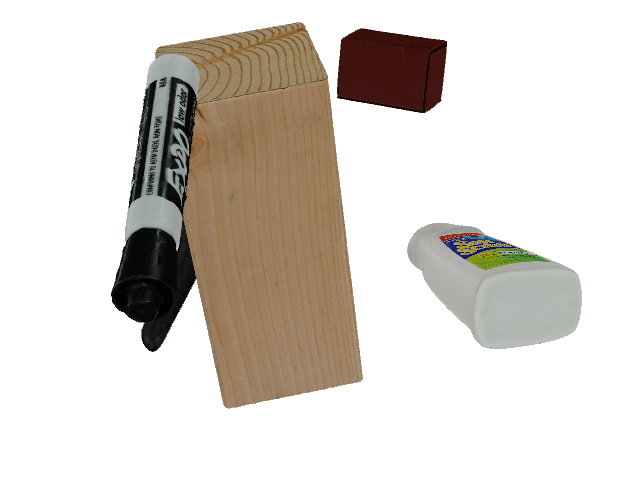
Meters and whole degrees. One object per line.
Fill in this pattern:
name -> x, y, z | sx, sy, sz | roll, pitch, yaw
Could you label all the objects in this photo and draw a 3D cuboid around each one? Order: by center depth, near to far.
marker -> -0.052, -0.020, 0.348 | 0.020, 0.020, 0.121 | 0, 43, -2
wood block -> -0.035, -0.012, 0.641 | 0.090, 0.206, 0.090 | -11, 33, -4
foam brick -> 0.058, -0.140, 0.877 | 0.078, 0.051, 0.052 | 13, 24, 19
clamp -> -0.085, -0.009, 0.963 | 0.164, 0.210, 0.036 | -1, 1, -34
bleach bottle -> 0.137, 0.028, 0.987 | 0.102, 0.068, 0.251 | -5, 14, -16
